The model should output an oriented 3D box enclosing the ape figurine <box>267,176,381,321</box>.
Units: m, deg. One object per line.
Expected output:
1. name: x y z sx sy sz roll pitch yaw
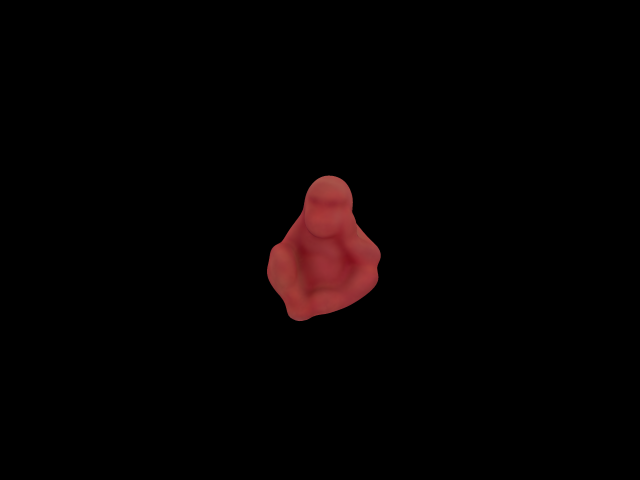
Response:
1. ape figurine: 0.004 0.001 0.400 0.077 0.092 0.076 2 14 8
